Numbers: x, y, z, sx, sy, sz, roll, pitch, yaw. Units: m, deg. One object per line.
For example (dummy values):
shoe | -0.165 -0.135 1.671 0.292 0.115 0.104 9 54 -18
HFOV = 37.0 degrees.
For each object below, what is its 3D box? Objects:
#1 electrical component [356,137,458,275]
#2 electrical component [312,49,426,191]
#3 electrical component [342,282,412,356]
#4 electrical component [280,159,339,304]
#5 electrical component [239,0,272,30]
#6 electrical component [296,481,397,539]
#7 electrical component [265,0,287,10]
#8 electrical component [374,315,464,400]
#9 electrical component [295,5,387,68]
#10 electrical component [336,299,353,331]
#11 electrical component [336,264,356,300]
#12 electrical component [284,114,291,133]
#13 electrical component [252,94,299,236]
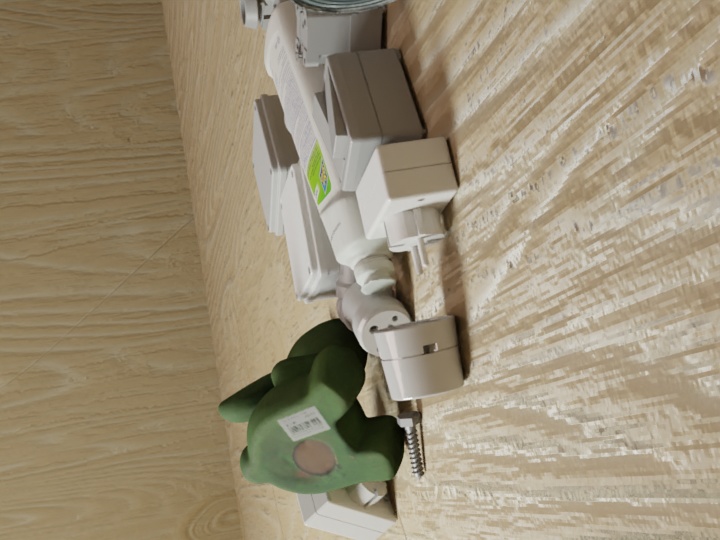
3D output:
electrical component | 0.033 -0.035 0.709 0.083 0.047 0.075 121 139 -72
electrical component | 0.002 -0.112 0.768 0.061 0.061 0.096 102 157 -57
electrical component | 0.014 0.037 0.845 0.055 0.045 0.045 -121 27 -60
electrical component | -0.032 -0.035 0.979 0.108 0.056 0.108 124 137 -72
electrical component | -0.094 -0.275 1.112 0.066 0.055 0.048 111 149 -65
electrical component | -0.001 0.198 0.968 0.075 0.083 0.047 -46 40 23
electrical component | -0.052 -0.232 0.950 0.078 0.058 0.057 111 146 -66
electrical component | 0.041 0.059 0.719 0.055 0.055 0.047 168 91 -77
electrical component | -0.016 -0.178 0.805 0.042 0.064 0.081 -117 26 -59
electrical component | 0.002 0.039 0.922 0.061 0.035 0.035 -132 36 -65
electrical component | 0.000 0.000 0.899 0.040 0.040 0.046 -136 45 -70
electrical component | -0.041 -0.140 0.993 0.065 0.044 0.044 -152 55 -69
electrical component | -0.076 -0.111 1.127 0.108 0.056 0.108 99 159 -53
